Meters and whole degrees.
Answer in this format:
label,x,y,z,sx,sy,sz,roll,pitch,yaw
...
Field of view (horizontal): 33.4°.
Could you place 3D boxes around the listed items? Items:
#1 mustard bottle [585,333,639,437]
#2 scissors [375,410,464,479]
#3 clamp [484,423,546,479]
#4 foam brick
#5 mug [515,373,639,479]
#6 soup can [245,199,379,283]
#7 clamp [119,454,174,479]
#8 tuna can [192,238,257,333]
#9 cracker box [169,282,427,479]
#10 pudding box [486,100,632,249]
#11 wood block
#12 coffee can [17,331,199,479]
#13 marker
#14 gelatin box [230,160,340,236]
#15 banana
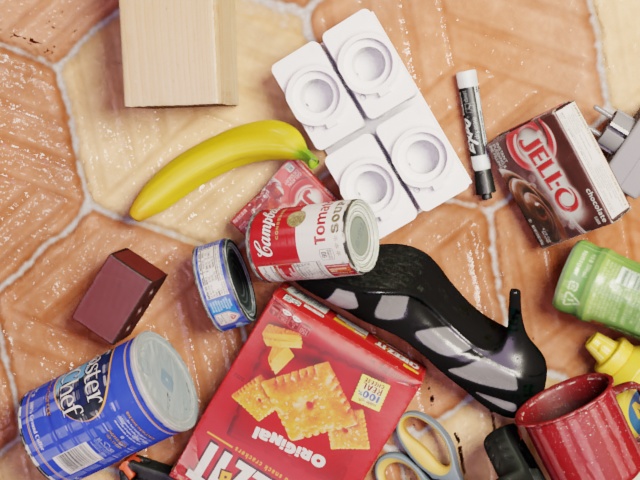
label,x,y,z,sx,sy,sz,roll,pitch,yaw
mustard bottle,0.322,0.152,0.974,0.191,0.058,0.096,40,93,3
scissors,0.127,0.256,1.013,0.096,0.016,0.202,-41,73,21
clamp,0.177,0.216,0.927,0.036,0.210,0.164,-34,114,10
foam brick,-0.196,0.055,1.046,0.051,0.053,0.078,34,101,3
mug,0.240,0.168,0.934,0.117,0.093,0.081,-27,95,-3
soup can,-0.006,0.001,0.956,0.102,0.068,0.068,-6,96,29
clamp,-0.147,0.295,1.074,0.171,0.039,0.120,42,97,8
tuna can,-0.090,0.042,1.011,0.034,0.086,0.086,-18,94,8
cracker box,-0.022,0.174,1.023,0.164,0.072,0.214,31,101,5
pudding box,0.212,-0.057,0.953,0.039,0.090,0.113,-32,93,-34
wood block,-0.131,-0.226,0.984,0.091,0.090,0.206,-1,96,9
coffee can,-0.203,0.163,1.029,0.140,0.102,0.103,-27,92,15
marker,0.146,-0.097,0.992,0.020,0.020,0.121,-10,95,10
gelatin box,-0.029,-0.024,1.022,0.073,0.030,0.089,45,102,1
banana,-0.094,-0.072,1.011,0.198,0.069,0.037,-17,129,19
